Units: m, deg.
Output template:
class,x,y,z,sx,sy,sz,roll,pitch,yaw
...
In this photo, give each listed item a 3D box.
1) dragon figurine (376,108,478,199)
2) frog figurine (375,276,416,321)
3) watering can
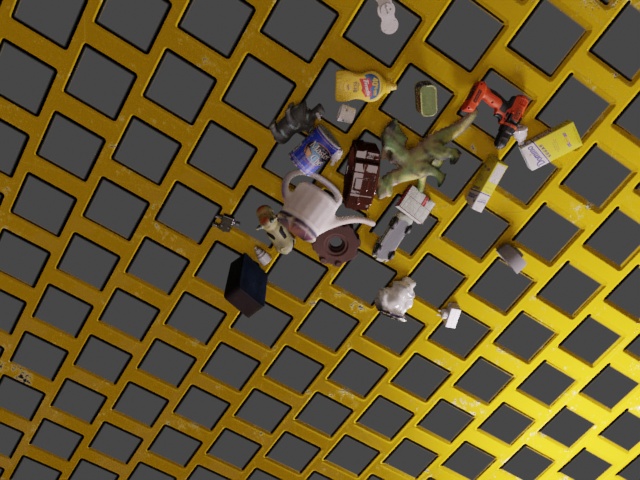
class,x,y,z,sx,sy,sz,roll,pitch,yaw
dragon figurine,0.312,-0.299,1.658,0.242,0.123,0.410,30,92,-11
frog figurine,0.278,0.206,1.888,0.137,0.121,0.161,21,76,1
watering can,0.005,-0.087,1.719,0.347,0.103,0.227,36,72,-5
